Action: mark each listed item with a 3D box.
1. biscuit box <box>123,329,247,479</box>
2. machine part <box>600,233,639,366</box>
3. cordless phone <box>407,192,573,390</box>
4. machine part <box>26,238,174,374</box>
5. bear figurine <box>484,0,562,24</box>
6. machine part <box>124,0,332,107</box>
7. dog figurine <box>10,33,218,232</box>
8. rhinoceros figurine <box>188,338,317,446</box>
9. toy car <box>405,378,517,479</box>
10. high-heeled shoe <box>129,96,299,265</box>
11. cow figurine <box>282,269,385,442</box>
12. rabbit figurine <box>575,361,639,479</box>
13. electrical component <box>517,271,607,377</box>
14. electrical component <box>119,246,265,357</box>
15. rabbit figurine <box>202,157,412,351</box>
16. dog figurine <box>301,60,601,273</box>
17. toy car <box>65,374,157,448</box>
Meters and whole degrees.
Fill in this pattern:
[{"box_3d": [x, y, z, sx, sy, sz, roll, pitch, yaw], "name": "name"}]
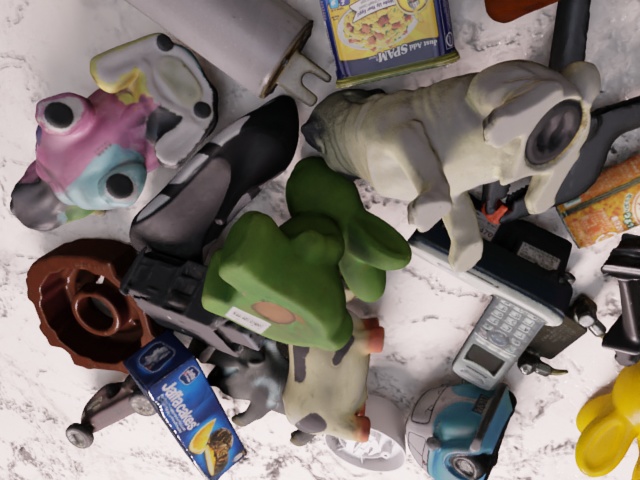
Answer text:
[{"box_3d": [-0.148, 0.195, 0.613, 0.063, 0.059, 0.202, 31, 147, 41], "name": "biscuit box"}, {"box_3d": [0.281, 0.053, 0.472, 0.084, 0.039, 0.138, -38, 129, -10], "name": "machine part"}, {"box_3d": [0.142, 0.061, 0.516, 0.147, 0.089, 0.184, 28, 136, 16], "name": "cordless phone"}, {"box_3d": [-0.261, 0.079, 0.646, 0.180, 0.056, 0.179, 6, 118, 12], "name": "machine part"}, {"box_3d": [0.142, -0.260, 0.338, 0.132, 0.120, 0.195, 7, 97, 56], "name": "bear figurine"}, {"box_3d": [-0.094, -0.196, 0.441, 0.243, 0.079, 0.079, 36, 120, -5], "name": "machine part"}, {"box_3d": [-0.208, -0.087, 0.522, 0.108, 0.191, 0.219, 49, 152, -17], "name": "dog figurine"}, {"box_3d": [-0.066, 0.162, 0.631, 0.190, 0.073, 0.112, 26, 122, -1], "name": "rhinoceros figurine"}, {"box_3d": [0.149, 0.217, 0.600, 0.103, 0.109, 0.161, 24, 137, 27], "name": "toy car"}, {"box_3d": [-0.112, -0.054, 0.545, 0.086, 0.145, 0.249, 37, 150, -26], "name": "high-heeled shoe"}, {"box_3d": [0.000, 0.104, 0.560, 0.127, 0.085, 0.194, 6, 95, -5], "name": "cow figurine"}, {"box_3d": [0.343, 0.193, 0.540, 0.162, 0.122, 0.173, -16, 99, 31], "name": "rabbit figurine"}, {"box_3d": [0.231, 0.089, 0.532, 0.078, 0.045, 0.102, 39, 120, -10], "name": "electrical component"}, {"box_3d": [-0.119, 0.068, 0.551, 0.134, 0.058, 0.114, 17, 159, 17], "name": "electrical component"}, {"box_3d": [-0.001, -0.001, 0.473, 0.159, 0.170, 0.121, 23, 148, -4], "name": "rabbit figurine"}, {"box_3d": [0.087, -0.096, 0.416, 0.172, 0.191, 0.121, -36, 139, 0], "name": "dog figurine"}, {"box_3d": [-0.253, 0.202, 0.692, 0.202, 0.089, 0.053, -29, 108, 27], "name": "toy car"}]
